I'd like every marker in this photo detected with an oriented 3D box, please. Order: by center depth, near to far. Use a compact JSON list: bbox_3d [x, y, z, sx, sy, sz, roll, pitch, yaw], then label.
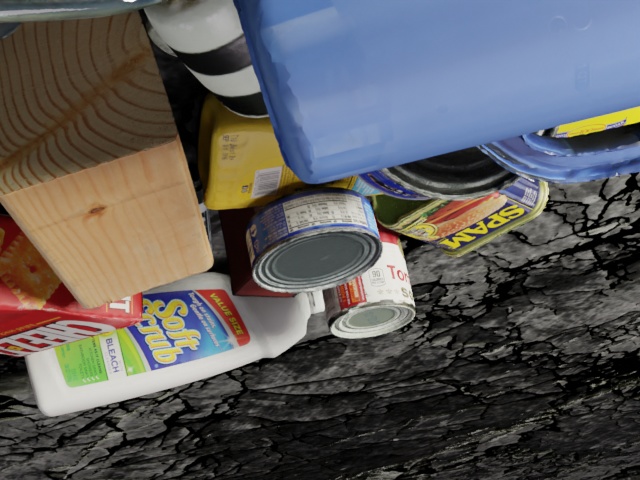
[{"bbox_3d":[-0.090,-0.018,0.780,0.020,0.020,0.121,-8,156,-8],"label":"marker"}]

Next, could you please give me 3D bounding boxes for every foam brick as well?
[{"bbox_3d":[-0.035,-0.003,0.764,0.052,0.078,0.051,3,150,-31],"label":"foam brick"}]

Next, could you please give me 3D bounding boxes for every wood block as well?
[{"bbox_3d":[-0.120,-0.039,0.591,0.090,0.090,0.206,-18,163,-7],"label":"wood block"}]

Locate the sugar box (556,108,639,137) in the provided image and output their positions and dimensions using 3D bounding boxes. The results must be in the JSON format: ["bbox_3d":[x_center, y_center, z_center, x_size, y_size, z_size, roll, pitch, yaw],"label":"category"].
[{"bbox_3d":[0.165,-0.110,0.654,0.093,0.048,0.176,-11,157,0],"label":"sugar box"}]

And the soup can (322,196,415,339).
[{"bbox_3d":[0.029,0.015,0.802,0.068,0.102,0.068,-9,156,-4],"label":"soup can"}]

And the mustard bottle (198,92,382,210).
[{"bbox_3d":[0.021,-0.062,0.680,0.191,0.058,0.096,-5,151,-13],"label":"mustard bottle"}]

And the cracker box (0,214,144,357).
[{"bbox_3d":[-0.251,0.032,0.712,0.164,0.072,0.213,-16,162,41],"label":"cracker box"}]

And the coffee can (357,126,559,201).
[{"bbox_3d":[0.059,-0.072,0.558,0.103,0.103,0.140,-10,-177,-2],"label":"coffee can"}]

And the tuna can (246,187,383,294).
[{"bbox_3d":[-0.005,0.001,0.687,0.086,0.034,0.086,-11,154,-6],"label":"tuna can"}]

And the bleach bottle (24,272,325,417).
[{"bbox_3d":[-0.115,0.067,0.885,0.250,0.102,0.068,-15,170,-6],"label":"bleach bottle"}]

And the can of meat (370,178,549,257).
[{"bbox_3d":[0.099,-0.036,0.776,0.102,0.057,0.083,-30,147,35],"label":"can of meat"}]

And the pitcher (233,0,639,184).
[{"bbox_3d":[0.093,-0.097,0.425,0.243,0.149,0.145,-17,175,1],"label":"pitcher"}]
